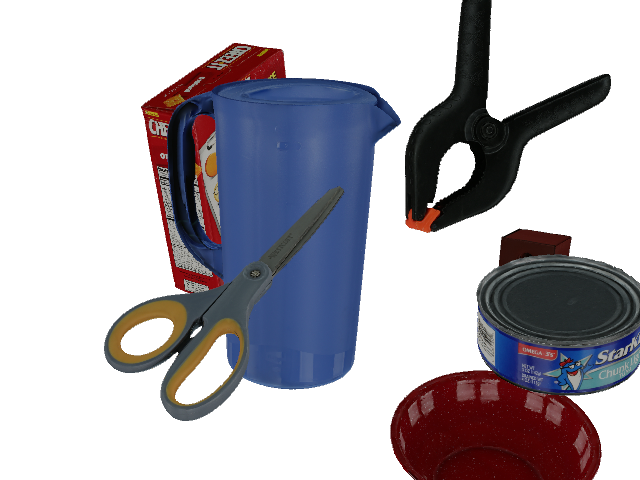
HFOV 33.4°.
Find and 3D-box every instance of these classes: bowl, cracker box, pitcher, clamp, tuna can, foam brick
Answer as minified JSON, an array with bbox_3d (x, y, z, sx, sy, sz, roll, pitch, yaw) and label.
[{"bbox_3d":[0.135,0.172,0.838,0.162,0.055,0.162,0,32,0],"label":"bowl"},{"bbox_3d":[-0.096,-0.072,1.094,0.072,0.214,0.164,13,37,27],"label":"cracker box"},{"bbox_3d":[-0.033,-0.009,0.869,0.144,0.243,0.149,-9,20,-32],"label":"pitcher"},{"bbox_3d":[0.121,-0.075,0.732,0.120,0.171,0.039,25,2,-4],"label":"clamp"},{"bbox_3d":[0.123,0.043,0.550,0.086,0.034,0.086,-3,28,2],"label":"tuna can"},{"bbox_3d":[0.194,0.033,0.978,0.053,0.078,0.051,10,15,28],"label":"foam brick"}]

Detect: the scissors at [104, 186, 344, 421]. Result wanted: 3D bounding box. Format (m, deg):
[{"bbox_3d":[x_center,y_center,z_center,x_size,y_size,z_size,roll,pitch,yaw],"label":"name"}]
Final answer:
[{"bbox_3d":[-0.061,0.025,0.662,0.096,0.016,0.201,12,48,15],"label":"scissors"}]
